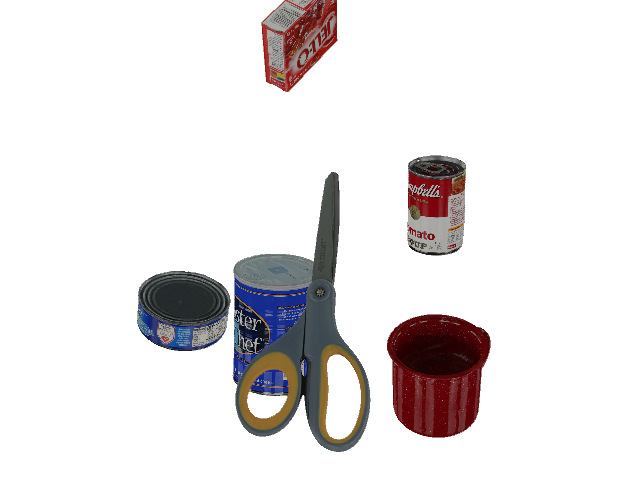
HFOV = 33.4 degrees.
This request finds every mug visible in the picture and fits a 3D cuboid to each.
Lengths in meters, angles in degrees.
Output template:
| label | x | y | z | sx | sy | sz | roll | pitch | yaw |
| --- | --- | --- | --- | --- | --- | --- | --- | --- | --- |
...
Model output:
| label | x | y | z | sx | sy | sz | roll | pitch | yaw |
| --- | --- | --- | --- | --- | --- | --- | --- | --- | --- |
| mug | 0.117 | 0.124 | 1.004 | 0.117 | 0.081 | 0.093 | -30 | 43 | -34 |

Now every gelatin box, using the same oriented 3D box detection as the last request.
| label | x | y | z | sx | sy | sz | roll | pitch | yaw |
| --- | --- | --- | --- | --- | --- | --- | --- | --- | --- |
| gelatin box | -0.017 | -0.195 | 0.999 | 0.030 | 0.089 | 0.073 | 27 | -33 | 21 |

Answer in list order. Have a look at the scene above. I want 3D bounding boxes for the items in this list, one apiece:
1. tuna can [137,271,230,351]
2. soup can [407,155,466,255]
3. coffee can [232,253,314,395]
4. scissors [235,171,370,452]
| label | x | y | z | sx | sy | sz | roll | pitch | yaw |
| --- | --- | --- | --- | --- | --- | --- | --- | --- | --- |
| tuna can | -0.129 | 0.066 | 1.001 | 0.086 | 0.034 | 0.086 | 7 | 31 | -5 |
| soup can | 0.137 | -0.042 | 1.267 | 0.068 | 0.102 | 0.068 | -1 | 26 | 0 |
| coffee can | -0.052 | 0.098 | 1.265 | 0.103 | 0.140 | 0.103 | 2 | 20 | -1 |
| scissors | -0.017 | 0.048 | 0.715 | 0.096 | 0.202 | 0.016 | -13 | -29 | 2 |
